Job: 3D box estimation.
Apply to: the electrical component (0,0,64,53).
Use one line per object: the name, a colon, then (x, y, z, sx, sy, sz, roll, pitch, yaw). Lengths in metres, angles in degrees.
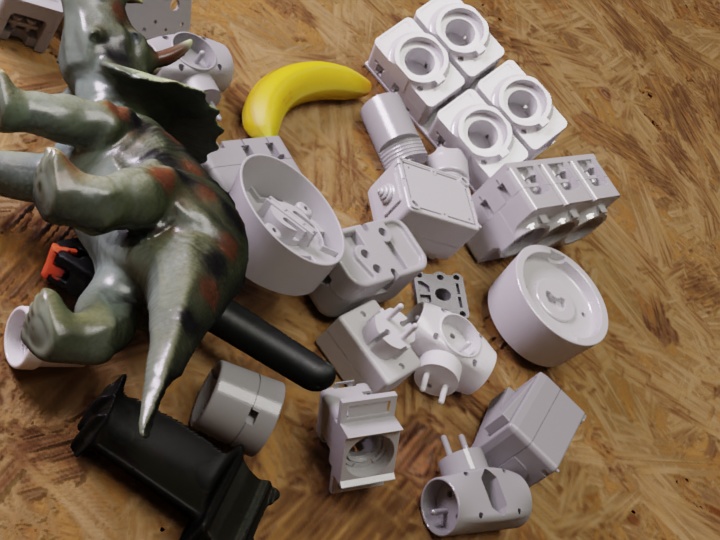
electrical component: (-0.267, -0.229, 0.857, 0.050, 0.055, 0.089, 11, 50, -34)

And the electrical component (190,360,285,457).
electrical component: (-0.085, 0.093, 0.737, 0.047, 0.055, 0.055, 26, 43, -15)

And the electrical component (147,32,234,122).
electrical component: (-0.142, -0.157, 0.909, 0.077, 0.044, 0.079, -11, 65, -44)

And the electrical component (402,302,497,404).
electrical component: (0.067, 0.076, 0.885, 0.077, 0.044, 0.079, 35, 41, -12)

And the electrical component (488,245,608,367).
electrical component: (0.167, 0.038, 0.990, 0.108, 0.060, 0.108, 23, 44, -24)

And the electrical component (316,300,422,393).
electrical component: (0.017, 0.055, 0.836, 0.047, 0.076, 0.065, -25, 74, -49)

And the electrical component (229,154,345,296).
electrical component: (-0.058, -0.031, 0.800, 0.099, 0.064, 0.099, 26, 29, -15)

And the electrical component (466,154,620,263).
electrical component: (0.176, -0.059, 1.057, 0.150, 0.089, 0.061, -11, 64, -45)

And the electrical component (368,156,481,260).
electrical component: (0.050, -0.054, 0.969, 0.096, 0.061, 0.061, 14, 48, -32)

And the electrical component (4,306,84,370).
electrical component: (-0.199, 0.045, 0.693, 0.046, 0.040, 0.040, 8, 52, -42)

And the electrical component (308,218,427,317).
electrical component: (0.000, 0.000, 0.882, 0.095, 0.059, 0.053, -16, 68, -46)

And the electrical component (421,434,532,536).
electrical component: (0.084, 0.162, 0.826, 0.077, 0.043, 0.079, 4, 54, -38)

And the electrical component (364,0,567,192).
electrical component: (0.108, -0.180, 1.089, 0.105, 0.060, 0.186, -38, 83, -17)

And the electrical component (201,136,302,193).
electrical component: (-0.095, -0.068, 0.868, 0.089, 0.050, 0.055, -13, 66, -46)

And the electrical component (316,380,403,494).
electrical component: (-0.003, 0.116, 0.771, 0.042, 0.081, 0.063, -5, 31, -23)

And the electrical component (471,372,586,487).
electrical component: (0.136, 0.130, 0.884, 0.061, 0.061, 0.096, 44, 40, 0)

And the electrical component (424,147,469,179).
electrical component: (0.085, -0.085, 1.039, 0.043, 0.043, 0.062, 21, 47, -26)

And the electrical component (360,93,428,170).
electrical component: (0.034, -0.125, 1.030, 0.043, 0.043, 0.081, 0, 57, -40)
